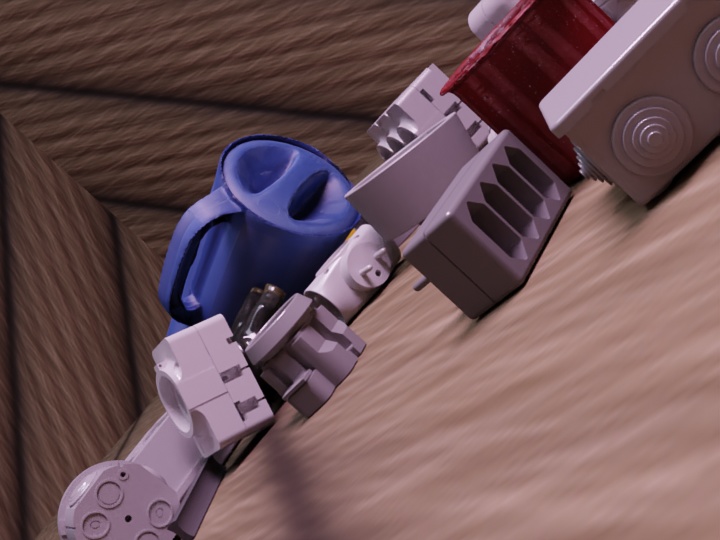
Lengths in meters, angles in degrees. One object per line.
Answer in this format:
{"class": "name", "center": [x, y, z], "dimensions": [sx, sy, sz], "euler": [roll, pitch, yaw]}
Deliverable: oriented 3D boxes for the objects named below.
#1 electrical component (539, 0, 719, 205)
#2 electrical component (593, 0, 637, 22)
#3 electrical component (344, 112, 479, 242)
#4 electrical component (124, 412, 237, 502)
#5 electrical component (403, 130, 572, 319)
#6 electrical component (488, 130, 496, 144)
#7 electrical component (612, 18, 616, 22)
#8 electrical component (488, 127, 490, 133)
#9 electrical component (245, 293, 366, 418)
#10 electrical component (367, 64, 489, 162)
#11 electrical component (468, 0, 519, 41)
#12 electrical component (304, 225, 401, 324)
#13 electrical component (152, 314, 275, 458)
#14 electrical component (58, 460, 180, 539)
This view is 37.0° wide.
{"class": "electrical component", "center": [0.122, -0.077, 0.430], "dimensions": [0.099, 0.048, 0.099], "euler": [-46, 5, 15]}
{"class": "electrical component", "center": [0.185, -0.181, 0.665], "dimensions": [0.080, 0.051, 0.080], "euler": [-47, 6, 6]}
{"class": "electrical component", "center": [0.049, -0.066, 0.834], "dimensions": [0.108, 0.060, 0.108], "euler": [-37, 6, 4]}
{"class": "electrical component", "center": [-0.153, 0.159, 0.852], "dimensions": [0.078, 0.057, 0.113], "euler": [-43, 7, 37]}
{"class": "electrical component", "center": [0.052, -0.014, 0.527], "dimensions": [0.076, 0.047, 0.083], "euler": [-42, 8, 43]}
{"class": "electrical component", "center": [0.111, -0.099, 0.716], "dimensions": [0.078, 0.040, 0.040], "euler": [-44, 7, 38]}
{"class": "electrical component", "center": [0.195, -0.202, 0.804], "dimensions": [0.065, 0.044, 0.044], "euler": [-56, 9, -29]}
{"class": "electrical component", "center": [0.119, -0.118, 0.781], "dimensions": [0.043, 0.043, 0.062], "euler": [-44, 6, 38]}
{"class": "electrical component", "center": [-0.038, 0.053, 0.708], "dimensions": [0.058, 0.057, 0.078], "euler": [-45, 6, 29]}
{"class": "electrical component", "center": [0.067, -0.136, 1.075], "dimensions": [0.061, 0.089, 0.150], "euler": [-48, 5, -9]}
{"class": "electrical component", "center": [0.143, -0.195, 0.860], "dimensions": [0.053, 0.095, 0.059], "euler": [-51, 6, -31]}
{"class": "electrical component", "center": [0.000, 0.000, 0.860], "dimensions": [0.077, 0.044, 0.079], "euler": [-50, 6, -24]}
{"class": "electrical component", "center": [-0.114, 0.088, 0.798], "dimensions": [0.056, 0.089, 0.050], "euler": [-24, -7, -29]}
{"class": "electrical component", "center": [-0.167, 0.173, 0.749], "dimensions": [0.080, 0.080, 0.051], "euler": [-50, 11, -24]}
